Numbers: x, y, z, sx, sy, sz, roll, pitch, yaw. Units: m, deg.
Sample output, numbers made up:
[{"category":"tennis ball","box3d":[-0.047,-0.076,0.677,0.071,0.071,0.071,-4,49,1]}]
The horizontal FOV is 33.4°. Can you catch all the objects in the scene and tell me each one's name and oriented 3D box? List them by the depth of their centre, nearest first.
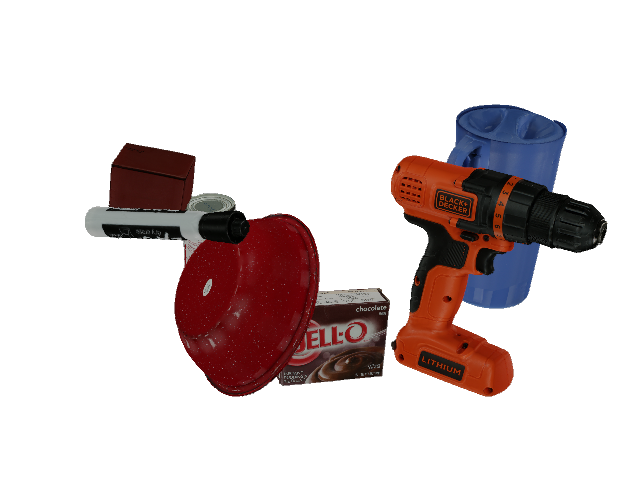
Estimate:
[{"category":"marker","box3d":[-0.091,-0.009,0.626,0.121,0.020,0.020,3,2,36]},{"category":"bowl","box3d":[-0.073,0.045,0.887,0.055,0.162,0.162,23,-14,-36]},{"category":"power drill","box3d":[0.137,0.032,0.896,0.185,0.188,0.057,19,24,30]},{"category":"pudding box","box3d":[0.011,0.097,1.091,0.113,0.090,0.039,-4,27,-17]},{"category":"foam brick","box3d":[-0.172,-0.061,1.100,0.078,0.051,0.053,11,31,3]},{"category":"soup can","box3d":[-0.137,0.000,1.324,0.068,0.102,0.068,0,26,0]},{"category":"pitcher","box3d":[0.216,-0.038,1.337,0.149,0.243,0.145,3,27,-1]}]
